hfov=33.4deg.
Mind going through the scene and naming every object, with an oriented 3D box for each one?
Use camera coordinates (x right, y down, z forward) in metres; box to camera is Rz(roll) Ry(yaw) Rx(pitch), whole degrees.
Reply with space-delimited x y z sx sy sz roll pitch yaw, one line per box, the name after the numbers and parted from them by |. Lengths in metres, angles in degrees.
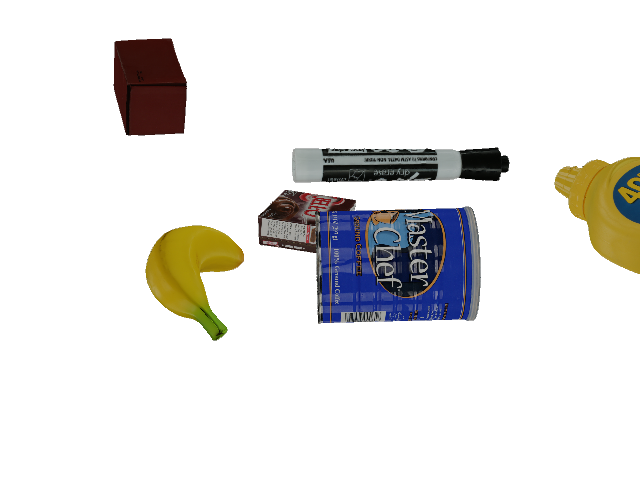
-0.093 0.021 0.786 0.037 0.069 0.198 -38 11 10 | banana
0.226 -0.008 0.659 0.096 0.058 0.192 -29 38 -31 | mustard bottle
-0.015 -0.022 1.242 0.090 0.039 0.113 8 23 13 | pudding box
0.045 -0.042 0.592 0.121 0.020 0.020 -1 0 -7 | marker
-0.149 -0.134 0.929 0.053 0.051 0.078 -4 40 -16 | foam brick
0.066 0.022 0.958 0.140 0.103 0.103 -1 0 0 | coffee can
